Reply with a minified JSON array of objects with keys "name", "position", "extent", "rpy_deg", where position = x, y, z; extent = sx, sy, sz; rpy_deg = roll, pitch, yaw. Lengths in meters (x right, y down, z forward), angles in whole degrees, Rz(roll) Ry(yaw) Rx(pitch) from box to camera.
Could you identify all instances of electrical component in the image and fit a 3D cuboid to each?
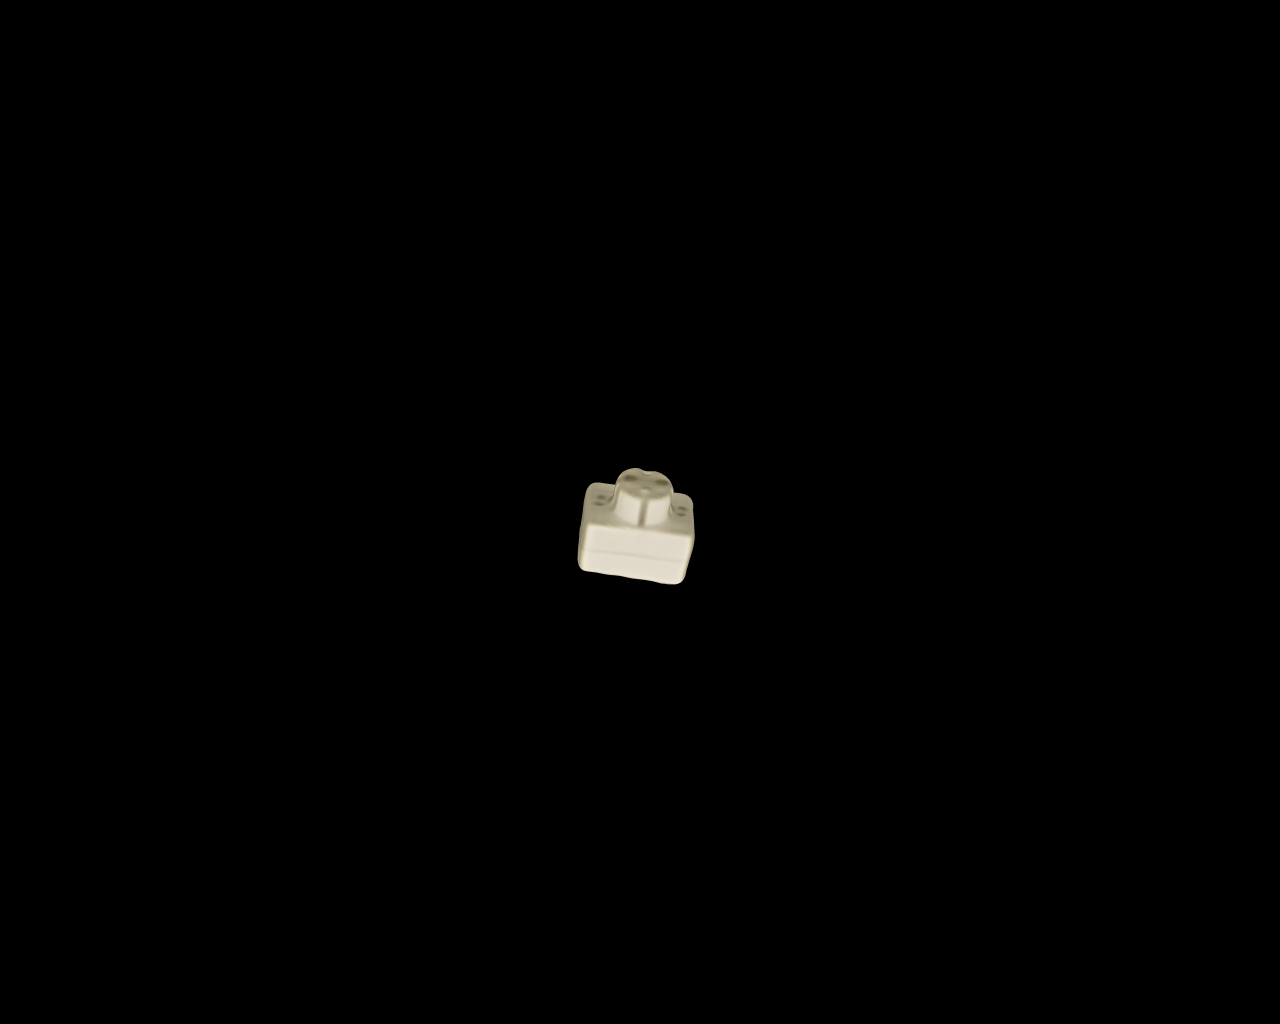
[{"name":"electrical component","position":[0.001,-0.003,0.650],"extent":[0.066,0.076,0.047],"rpy_deg":[8,34,-5]}]
